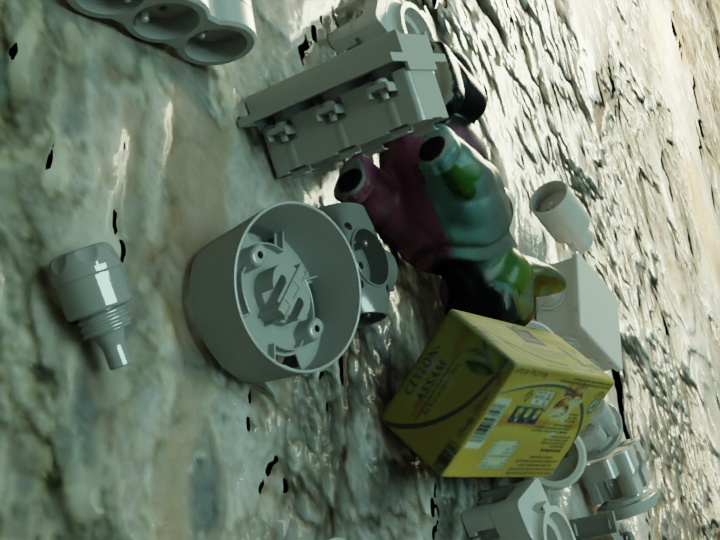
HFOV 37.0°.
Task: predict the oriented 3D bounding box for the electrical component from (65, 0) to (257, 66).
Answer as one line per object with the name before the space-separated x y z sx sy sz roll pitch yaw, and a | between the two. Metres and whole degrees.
electrical component | -0.120 -0.181 0.645 0.138 0.052 0.073 16 59 -54

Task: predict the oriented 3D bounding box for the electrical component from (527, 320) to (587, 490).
electrical component | 0.152 0.115 0.902 0.073 0.052 0.138 51 26 -74

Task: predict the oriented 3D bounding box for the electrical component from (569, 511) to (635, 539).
electrical component | 0.213 0.250 0.923 0.064 0.042 0.081 13 62 -56

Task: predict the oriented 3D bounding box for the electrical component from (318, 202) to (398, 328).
electrical component | 0.000 0.000 0.734 0.079 0.044 0.077 11 63 -55

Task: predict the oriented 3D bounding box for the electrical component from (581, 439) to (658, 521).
electrical component | 0.237 0.193 0.981 0.078 0.058 0.057 -13 81 -59

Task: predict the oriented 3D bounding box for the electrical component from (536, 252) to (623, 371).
electrical component | 0.209 0.046 1.032 0.100 0.048 0.099 42 40 -38

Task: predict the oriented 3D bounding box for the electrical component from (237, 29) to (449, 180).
electrical component | -0.008 -0.106 0.710 0.079 0.121 0.063 -18 90 -59

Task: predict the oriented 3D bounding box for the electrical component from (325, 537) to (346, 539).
electrical component | 0.005 0.213 0.586 0.052 0.074 0.138 -19 88 -59

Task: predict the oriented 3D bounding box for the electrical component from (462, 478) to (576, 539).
electrical component | 0.124 0.206 0.795 0.050 0.056 0.089 -27 95 -59

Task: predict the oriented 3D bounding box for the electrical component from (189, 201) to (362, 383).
electrical component | -0.049 0.015 0.628 0.099 0.064 0.099 36 44 -43

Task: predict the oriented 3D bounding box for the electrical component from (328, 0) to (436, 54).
electrical component | 0.025 -0.180 0.872 0.089 0.056 0.050 46 38 -34

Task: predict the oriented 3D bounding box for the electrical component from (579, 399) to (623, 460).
electrical component | 0.198 0.132 0.952 0.057 0.058 0.078 47 15 -40

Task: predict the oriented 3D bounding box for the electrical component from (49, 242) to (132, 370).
electrical component | -0.128 0.019 0.530 0.035 0.035 0.061 -25 96 -59

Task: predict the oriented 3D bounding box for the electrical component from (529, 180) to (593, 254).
electrical component | 0.212 -0.049 1.100 0.081 0.043 0.043 46 38 -34

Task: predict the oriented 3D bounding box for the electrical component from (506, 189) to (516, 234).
electrical component | 0.100 -0.046 0.921 0.079 0.043 0.077 49 36 -30
